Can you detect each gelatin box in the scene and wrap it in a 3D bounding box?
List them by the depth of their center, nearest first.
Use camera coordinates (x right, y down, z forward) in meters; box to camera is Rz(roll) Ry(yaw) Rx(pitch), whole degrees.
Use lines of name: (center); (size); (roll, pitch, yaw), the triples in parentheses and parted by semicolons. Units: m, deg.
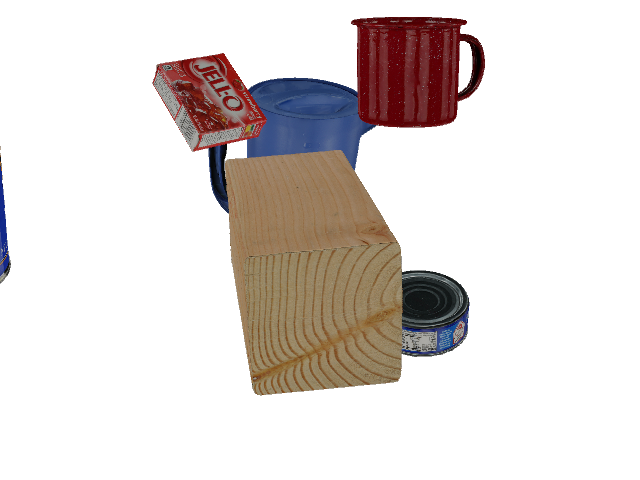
gelatin box: (-0.103, -0.130, 0.988); (0.073, 0.089, 0.030); (-16, -27, -33)

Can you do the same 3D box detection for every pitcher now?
pitcher: (-0.036, -0.057, 1.223); (0.144, 0.243, 0.149); (-19, 36, -40)

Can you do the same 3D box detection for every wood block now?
wood block: (-0.011, 0.012, 0.704); (0.090, 0.090, 0.206); (-5, 20, -7)

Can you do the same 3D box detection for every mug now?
mug: (0.082, -0.139, 0.870); (0.117, 0.081, 0.093); (-8, 17, -25)

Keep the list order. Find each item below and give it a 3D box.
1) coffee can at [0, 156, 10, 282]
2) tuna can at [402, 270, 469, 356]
coffee can: (-0.224, -0.046, 0.573); (0.103, 0.140, 0.103); (3, 25, -1)
tuna can: (0.089, 0.063, 0.948); (0.086, 0.034, 0.086); (-1, 34, 0)
